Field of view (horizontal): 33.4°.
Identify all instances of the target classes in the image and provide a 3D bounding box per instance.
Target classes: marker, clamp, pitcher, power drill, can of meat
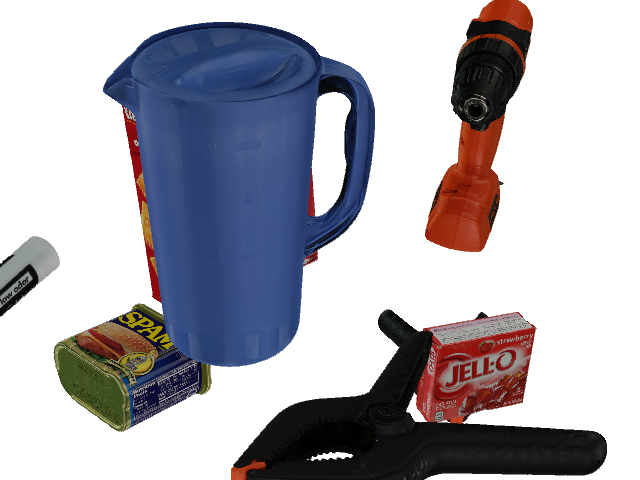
[{"bbox_3d":[-0.161,0.040,0.468,0.020,0.020,0.121,0,35,39],"label":"marker"},{"bbox_3d":[0.135,0.121,1.081,0.120,0.039,0.171,-8,34,-9],"label":"clamp"},{"bbox_3d":[-0.057,-0.029,0.792,0.149,0.243,0.144,24,40,30],"label":"pitcher"},{"bbox_3d":[0.130,-0.086,0.873,0.057,0.188,0.184,16,36,11],"label":"power drill"},{"bbox_3d":[-0.153,0.102,0.863,0.102,0.057,0.083,23,34,39],"label":"can of meat"},{"bbox_3d":[0.036,0.109,0.623,0.209,0.036,0.165,-10,24,-27],"label":"clamp"}]

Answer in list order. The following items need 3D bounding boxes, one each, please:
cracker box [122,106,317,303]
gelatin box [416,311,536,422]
[{"bbox_3d":[-0.087,-0.057,0.997,0.163,0.214,0.072,-22,30,-34],"label":"cracker box"},{"bbox_3d":[0.122,0.100,0.842,0.089,0.073,0.030,-8,30,-21],"label":"gelatin box"}]
